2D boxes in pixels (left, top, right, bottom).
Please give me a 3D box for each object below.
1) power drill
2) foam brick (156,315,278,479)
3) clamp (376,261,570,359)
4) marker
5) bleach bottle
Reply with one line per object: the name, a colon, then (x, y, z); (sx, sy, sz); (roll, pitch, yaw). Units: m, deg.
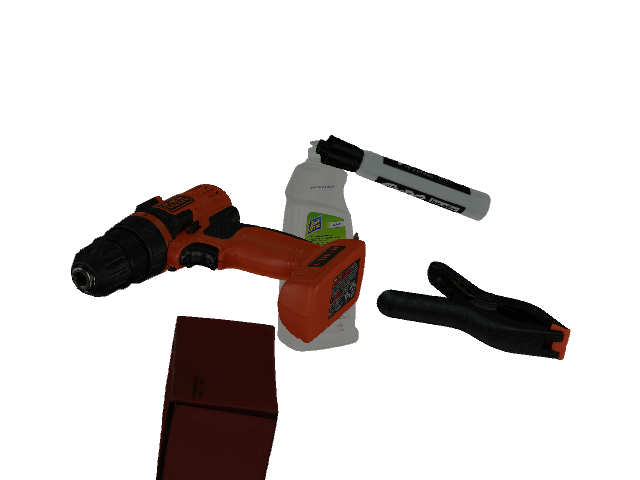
power drill: (-0.073, 0.017, 0.827); (0.188, 0.057, 0.184); (19, 29, 22)
foam brick: (-0.051, 0.080, 0.527); (0.053, 0.051, 0.078); (8, 26, -7)
clamp: (0.149, 0.063, 0.989); (0.172, 0.039, 0.120); (19, 30, 17)
marker: (0.053, -0.040, 0.685); (0.121, 0.020, 0.020); (19, -6, -17)
bleach bottle: (0.002, 0.005, 1.292); (0.102, 0.251, 0.068); (-7, 19, -30)
